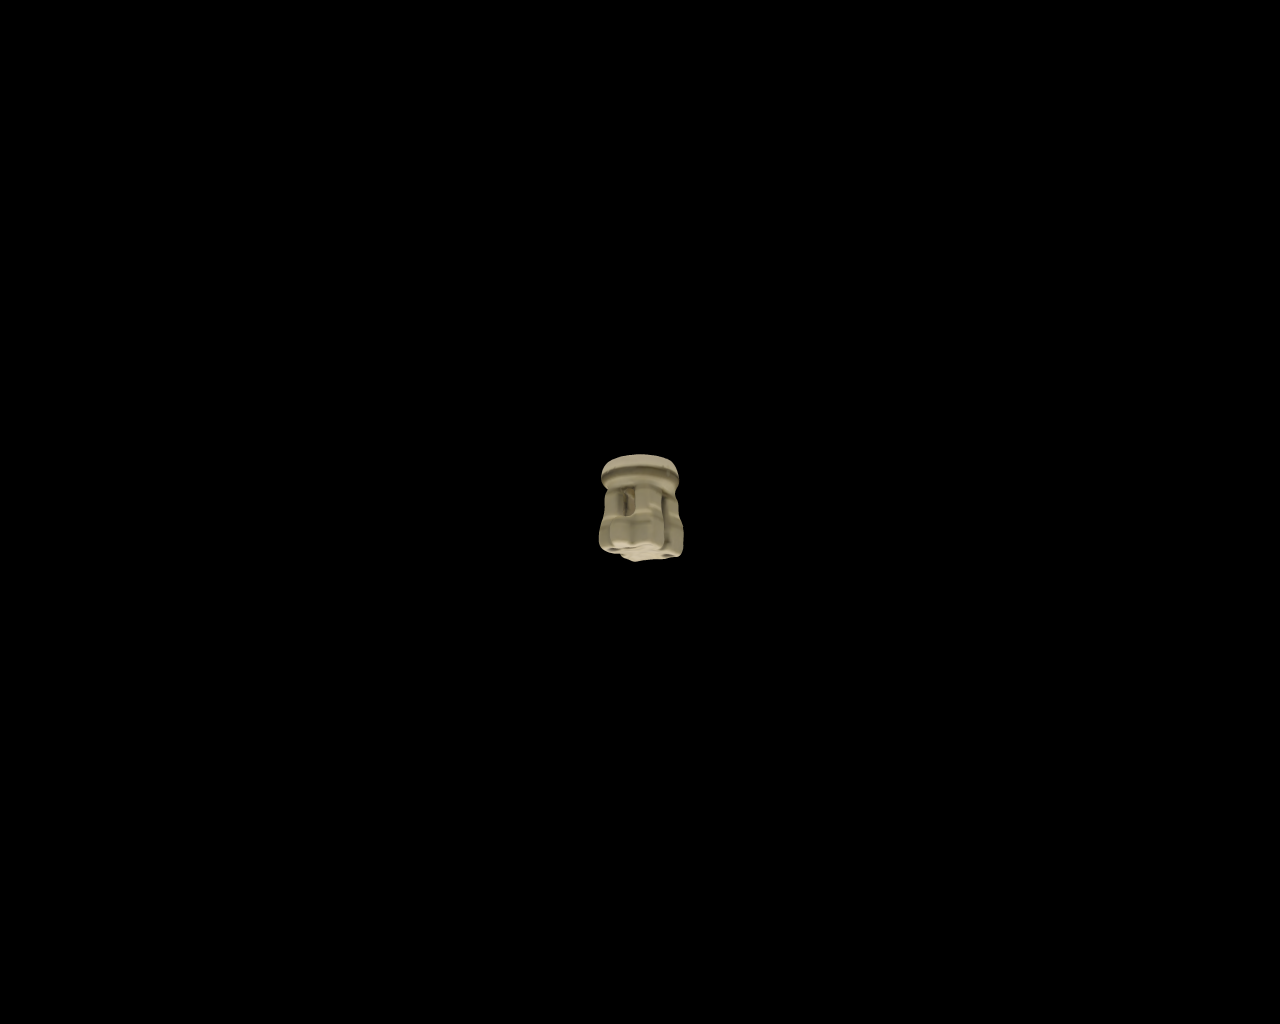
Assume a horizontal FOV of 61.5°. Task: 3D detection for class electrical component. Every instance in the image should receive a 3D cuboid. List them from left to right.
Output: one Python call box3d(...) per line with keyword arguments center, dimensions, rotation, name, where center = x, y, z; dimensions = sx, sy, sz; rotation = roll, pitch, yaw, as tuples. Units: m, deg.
box3d(center=(0.001, -0.003, 0.650), dimensions=(0.048, 0.055, 0.066), rotation=(-8, -18, 27), name="electrical component")
